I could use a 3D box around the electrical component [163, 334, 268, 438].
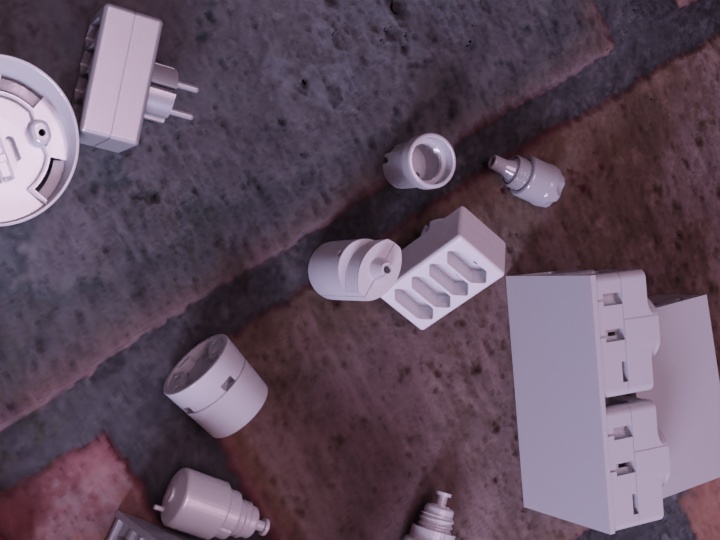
[{"bbox_3d":[-0.095,0.079,0.718,0.055,0.055,0.047,-48,113,-19],"label":"electrical component"}]

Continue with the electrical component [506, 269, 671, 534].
[{"bbox_3d":[0.174,0.094,0.825,0.060,0.105,0.186,-6,92,-27],"label":"electrical component"}]

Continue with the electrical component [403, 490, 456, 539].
[{"bbox_3d":[0.052,0.203,0.798,0.040,0.040,0.078,21,79,-25],"label":"electrical component"}]

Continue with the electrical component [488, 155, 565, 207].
[{"bbox_3d":[0.128,-0.074,0.843,0.061,0.035,0.035,21,80,-23],"label":"electrical component"}]

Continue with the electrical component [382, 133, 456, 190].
[{"bbox_3d":[0.042,-0.078,0.793,0.040,0.046,0.040,0,89,-27],"label":"electrical component"}]

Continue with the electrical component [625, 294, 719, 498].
[{"bbox_3d":[0.241,0.101,0.883,0.089,0.062,0.150,-12,95,-26],"label":"electrical component"}]

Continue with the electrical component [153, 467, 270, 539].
[{"bbox_3d":[-0.097,0.161,0.723,0.078,0.040,0.040,26,78,-25],"label":"electrical component"}]

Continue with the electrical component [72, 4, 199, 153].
[{"bbox_3d":[-0.142,-0.118,0.699,0.076,0.047,0.083,13,84,-26],"label":"electrical component"}]

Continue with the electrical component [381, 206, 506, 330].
[{"bbox_3d":[0.062,-0.012,0.792,0.047,0.083,0.075,39,35,-21],"label":"electrical component"}]

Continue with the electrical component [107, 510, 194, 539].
[{"bbox_3d":[-0.074,0.226,0.697,0.186,0.105,0.060,29,77,-24],"label":"electrical component"}]

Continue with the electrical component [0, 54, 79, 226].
[{"bbox_3d":[-0.222,-0.075,0.648,0.099,0.064,0.099,0,89,-27],"label":"electrical component"}]

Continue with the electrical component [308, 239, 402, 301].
[{"bbox_3d":[0.000,0.000,0.751,0.043,0.081,0.043,0,89,-27],"label":"electrical component"}]
